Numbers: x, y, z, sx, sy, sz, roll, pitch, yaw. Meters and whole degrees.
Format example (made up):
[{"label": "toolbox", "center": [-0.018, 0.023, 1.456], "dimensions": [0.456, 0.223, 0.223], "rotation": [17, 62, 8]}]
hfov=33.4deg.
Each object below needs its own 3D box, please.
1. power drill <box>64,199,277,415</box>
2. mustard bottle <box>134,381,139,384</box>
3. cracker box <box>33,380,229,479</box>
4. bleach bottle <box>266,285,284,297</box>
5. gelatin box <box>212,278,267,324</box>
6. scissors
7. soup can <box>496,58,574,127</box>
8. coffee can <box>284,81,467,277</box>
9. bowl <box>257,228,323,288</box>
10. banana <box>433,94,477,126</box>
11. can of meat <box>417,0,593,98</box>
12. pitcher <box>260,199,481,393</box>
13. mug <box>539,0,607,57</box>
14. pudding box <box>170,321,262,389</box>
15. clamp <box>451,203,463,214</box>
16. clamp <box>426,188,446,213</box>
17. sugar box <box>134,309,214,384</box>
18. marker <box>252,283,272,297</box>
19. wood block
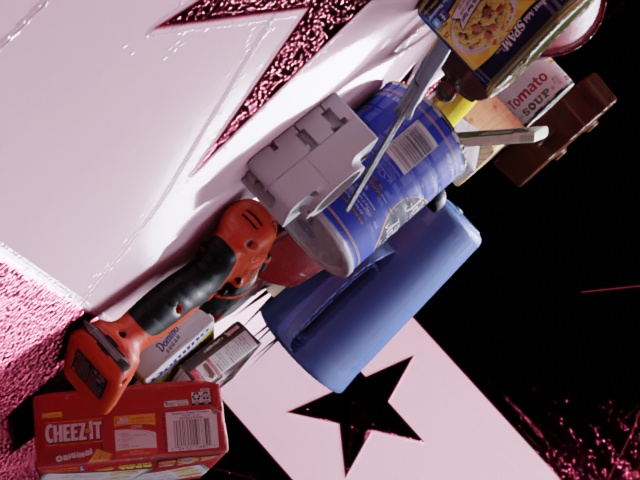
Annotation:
[{"label": "power drill", "center": [-0.122, 0.058, 0.875], "dimensions": [0.187, 0.057, 0.185], "rotation": [-43, 172, -28]}, {"label": "mustard bottle", "center": [-0.210, 0.194, 1.290], "dimensions": [0.191, 0.058, 0.096], "rotation": [-40, 174, -13]}, {"label": "cracker box", "center": [-0.184, 0.189, 1.006], "dimensions": [0.164, 0.072, 0.214], "rotation": [-3, 163, -14]}, {"label": "bleach bottle", "center": [0.035, -0.022, 1.332], "dimensions": [0.250, 0.068, 0.103], "rotation": [-43, 173, -18]}, {"label": "gelatin box", "center": [-0.093, 0.055, 1.189], "dimensions": [0.073, 0.030, 0.089], "rotation": [-42, 175, 16]}, {"label": "scissors", "center": [0.073, -0.114, 0.850], "dimensions": [0.202, 0.016, 0.096], "rotation": [-59, -179, 10]}, {"label": "soup can", "center": [0.201, -0.174, 1.095], "dimensions": [0.068, 0.102, 0.068], "rotation": [-41, 175, -5]}, {"label": "coffee can", "center": [0.039, -0.052, 0.899], "dimensions": [0.140, 0.103, 0.103], "rotation": [-41, 174, -15]}, {"label": "bowl", "center": [-0.007, 0.001, 1.081], "dimensions": [0.162, 0.055, 0.162], "rotation": [-32, -178, 1]}, {"label": "banana", "center": [0.136, -0.146, 1.226], "dimensions": [0.069, 0.037, 0.198], "rotation": [-21, 162, -37]}, {"label": "can of meat", "center": [0.127, -0.164, 0.743], "dimensions": [0.057, 0.084, 0.102], "rotation": [-36, 172, -47]}, {"label": "pitcher", "center": [0.057, 0.044, 1.183], "dimensions": [0.243, 0.145, 0.149], "rotation": [-45, -155, 8]}, {"label": "mug", "center": [0.191, -0.201, 0.837], "dimensions": [0.117, 0.093, 0.081], "rotation": [-12, 175, 11]}, {"label": "pudding box", "center": [-0.120, 0.142, 1.132], "dimensions": [0.089, 0.039, 0.114], "rotation": [-38, 170, -33]}, {"label": "clamp", "center": [0.109, -0.048, 1.445], "dimensions": [0.210, 0.036, 0.164], "rotation": [-29, -148, 22]}, {"label": "clamp", "center": [0.078, -0.073, 1.018], "dimensions": [0.171, 0.120, 0.039], "rotation": [-57, 150, -47]}, {"label": "sugar box", "center": [-0.156, 0.114, 1.116], "dimensions": [0.093, 0.048, 0.176], "rotation": [-41, 176, -12]}, {"label": "marker", "center": [-0.073, 0.052, 1.288], "dimensions": [0.020, 0.020, 0.121], "rotation": [-40, -178, -18]}, {"label": "wood block", "center": [0.230, -0.169, 1.409], "dimensions": [0.205, 0.090, 0.091], "rotation": [-38, 174, -40]}]
